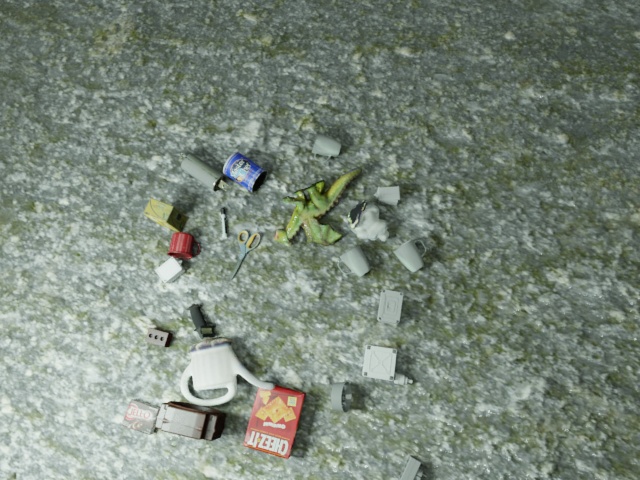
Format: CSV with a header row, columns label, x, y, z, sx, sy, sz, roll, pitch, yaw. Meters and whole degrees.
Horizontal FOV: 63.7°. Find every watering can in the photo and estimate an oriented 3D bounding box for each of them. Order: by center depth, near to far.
label,x,y,z,sx,sy,sz,roll,pitch,yaw
watering can,-0.328,0.445,1.780,0.346,0.103,0.227,-13,74,12

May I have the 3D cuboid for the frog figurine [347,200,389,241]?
label,x,y,z,sx,sy,sz,roll,pitch,yaw
frog figurine,0.187,-0.064,1.922,0.158,0.122,0.140,30,67,-26

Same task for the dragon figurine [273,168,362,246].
label,x,y,z,sx,sy,sz,roll,pitch,yaw
dragon figurine,0.006,-0.098,1.944,0.410,0.122,0.242,-21,92,-1
